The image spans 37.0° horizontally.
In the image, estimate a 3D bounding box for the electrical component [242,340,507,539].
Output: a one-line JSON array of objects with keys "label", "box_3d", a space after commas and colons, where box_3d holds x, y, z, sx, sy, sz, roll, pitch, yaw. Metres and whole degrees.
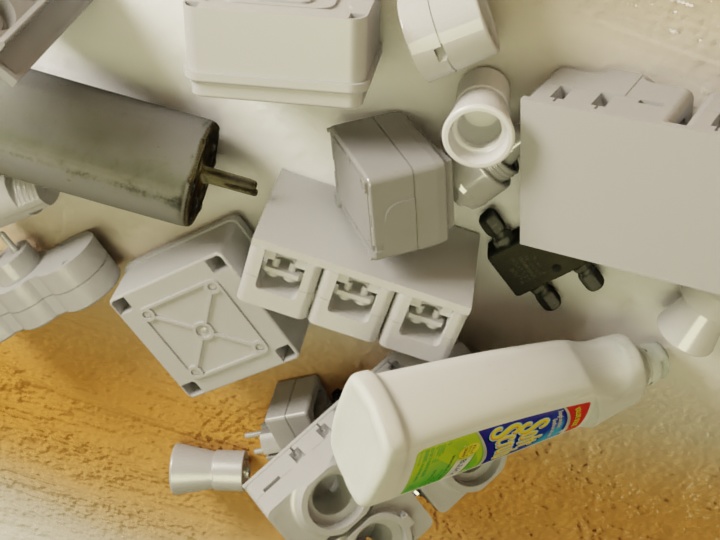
[{"label": "electrical component", "box_3d": [0.023, 0.143, 0.799, 0.186, 0.060, 0.105, -41, 116, -10]}]

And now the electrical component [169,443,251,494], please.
[{"label": "electrical component", "box_3d": [-0.128, 0.172, 0.927, 0.065, 0.044, 0.044, 1, 126, 4]}]

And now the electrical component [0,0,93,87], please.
[{"label": "electrical component", "box_3d": [-0.222, -0.160, 0.653, 0.079, 0.121, 0.063, 41, 126, -18]}]

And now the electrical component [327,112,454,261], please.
[{"label": "electrical component", "box_3d": [0.019, -0.060, 0.706, 0.061, 0.096, 0.061, -15, 126, -12]}]

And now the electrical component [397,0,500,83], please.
[{"label": "electrical component", "box_3d": [0.055, -0.147, 0.652, 0.047, 0.055, 0.055, -17, 121, 17]}]

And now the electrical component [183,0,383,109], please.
[{"label": "electrical component", "box_3d": [-0.046, -0.142, 0.659, 0.113, 0.078, 0.057, 6, 123, 7]}]

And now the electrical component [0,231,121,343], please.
[{"label": "electrical component", "box_3d": [-0.258, 0.002, 0.821, 0.138, 0.052, 0.073, -20, 119, 23]}]

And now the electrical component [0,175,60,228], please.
[{"label": "electrical component", "box_3d": [-0.251, -0.058, 0.781, 0.081, 0.043, 0.043, -17, 121, 22]}]

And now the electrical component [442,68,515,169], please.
[{"label": "electrical component", "box_3d": [0.076, -0.099, 0.674, 0.044, 0.065, 0.044, 5, 127, 7]}]

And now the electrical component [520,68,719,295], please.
[{"label": "electrical component", "box_3d": [0.195, -0.053, 0.652, 0.186, 0.060, 0.105, 16, 130, 28]}]

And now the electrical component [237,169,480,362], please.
[{"label": "electrical component", "box_3d": [0.000, 0.000, 0.746, 0.150, 0.089, 0.061, 18, 127, -2]}]

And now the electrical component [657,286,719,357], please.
[{"label": "electrical component", "box_3d": [0.240, 0.026, 0.747, 0.045, 0.045, 0.055, 22, 126, -5]}]

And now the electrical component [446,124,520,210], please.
[{"label": "electrical component", "box_3d": [0.085, -0.071, 0.707, 0.062, 0.043, 0.043, -36, 112, 29]}]

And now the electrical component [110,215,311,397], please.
[{"label": "electrical component", "box_3d": [-0.110, 0.029, 0.809, 0.109, 0.056, 0.108, -22, 119, 24]}]

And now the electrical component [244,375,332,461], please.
[{"label": "electrical component", "box_3d": [-0.057, 0.137, 0.883, 0.076, 0.047, 0.083, -13, 122, 20]}]
